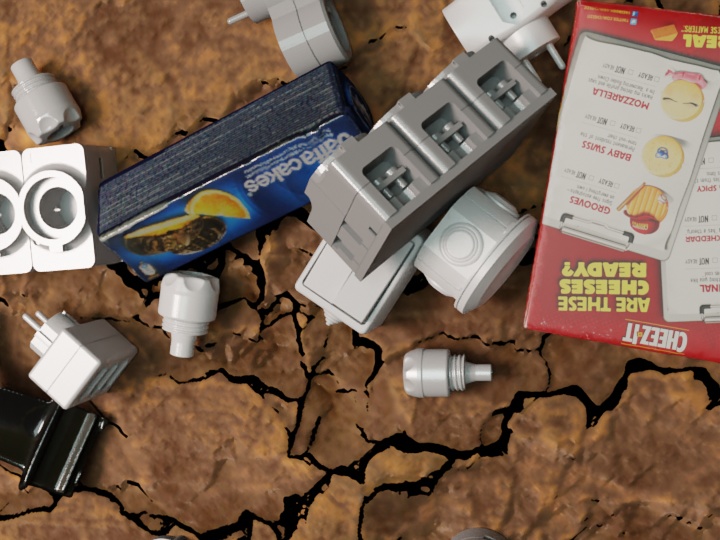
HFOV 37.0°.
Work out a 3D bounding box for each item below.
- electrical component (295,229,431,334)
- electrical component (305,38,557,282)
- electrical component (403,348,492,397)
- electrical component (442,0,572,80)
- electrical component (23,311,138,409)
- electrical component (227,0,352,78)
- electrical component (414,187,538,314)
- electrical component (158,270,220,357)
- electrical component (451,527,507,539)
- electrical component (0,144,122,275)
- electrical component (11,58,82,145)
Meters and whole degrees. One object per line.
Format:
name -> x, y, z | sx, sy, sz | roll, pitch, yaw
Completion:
electrical component -> 0.000, 0.000, 0.754 | 0.062, 0.061, 0.096 | 34, 101, 9
electrical component -> 0.041, -0.074, 0.690 | 0.150, 0.089, 0.061 | -39, 82, -23
electrical component -> 0.062, 0.072, 0.759 | 0.061, 0.035, 0.035 | -1, 94, 10
electrical component -> 0.109, -0.163, 0.726 | 0.077, 0.043, 0.079 | -32, 87, 13
electrical component -> -0.220, 0.057, 0.806 | 0.077, 0.066, 0.047 | 40, 102, 7
electrical component -> -0.064, -0.198, 0.758 | 0.074, 0.052, 0.138 | -21, 89, 14
electrical component -> 0.079, -0.014, 0.726 | 0.051, 0.080, 0.080 | 39, 101, 13
electrical component -> -0.128, 0.033, 0.795 | 0.043, 0.043, 0.062 | 10, 97, 12
electrical component -> 0.082, 0.216, 0.758 | 0.055, 0.047, 0.055 | 1, 94, 13
electrical component -> -0.263, -0.043, 0.811 | 0.150, 0.062, 0.089 | -4, 93, 13
electrical component -> -0.240, -0.129, 0.809 | 0.043, 0.043, 0.062 | -31, 86, 13
